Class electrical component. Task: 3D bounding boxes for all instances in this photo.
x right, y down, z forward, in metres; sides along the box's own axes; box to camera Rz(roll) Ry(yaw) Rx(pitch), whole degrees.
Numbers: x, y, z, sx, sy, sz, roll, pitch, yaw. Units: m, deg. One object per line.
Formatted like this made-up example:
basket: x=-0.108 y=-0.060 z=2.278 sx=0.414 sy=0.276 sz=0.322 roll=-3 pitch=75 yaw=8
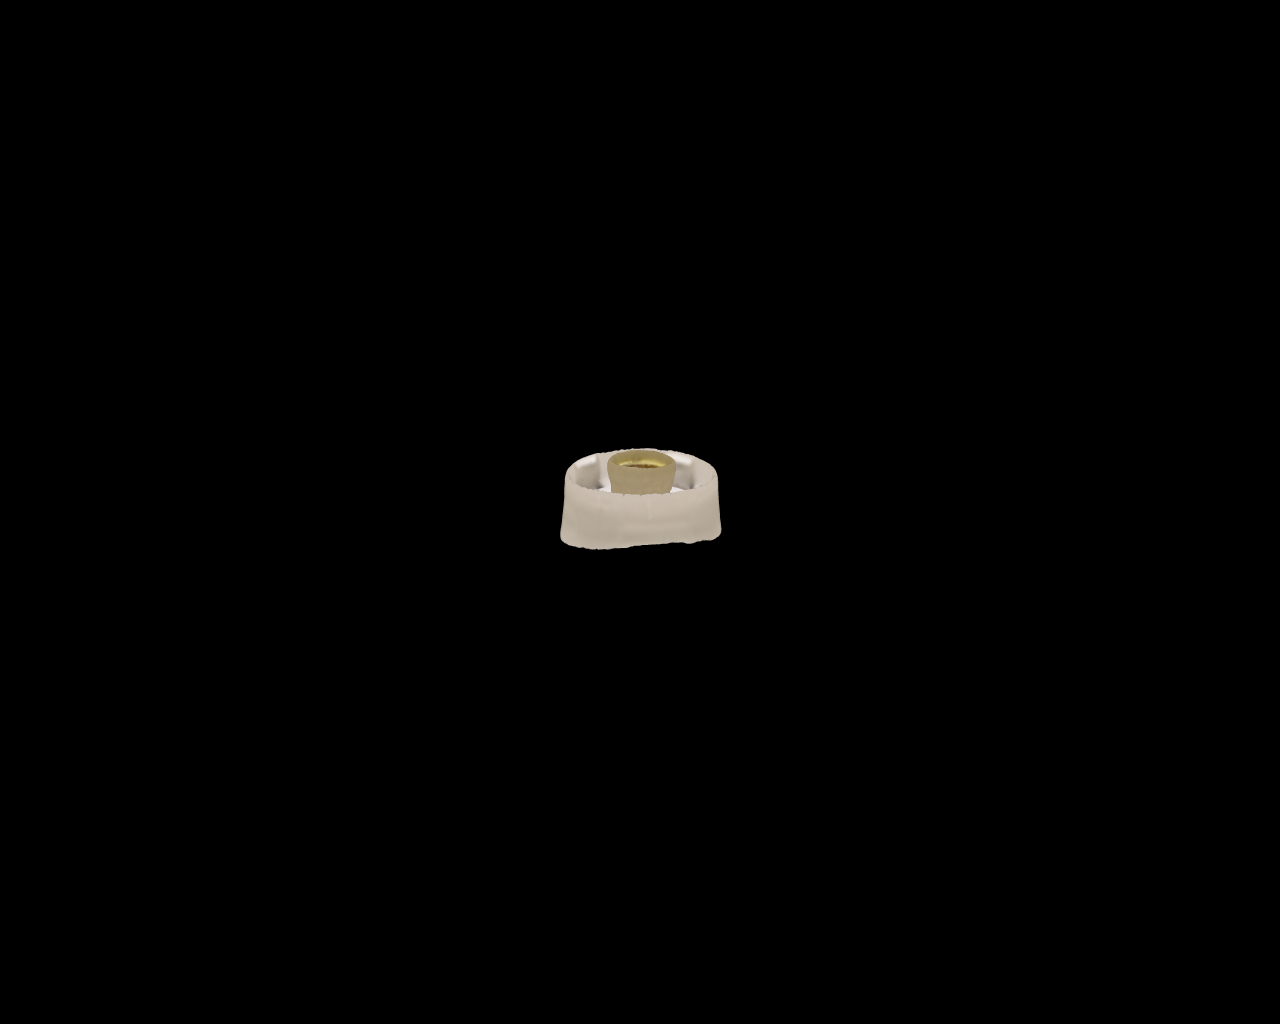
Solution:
electrical component: x=0.001 y=-0.003 z=0.650 sx=0.099 sy=0.064 sz=0.099 roll=0 pitch=21 yaw=0
